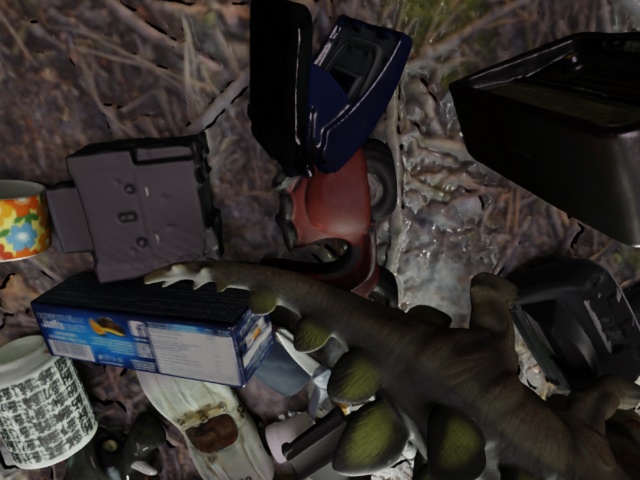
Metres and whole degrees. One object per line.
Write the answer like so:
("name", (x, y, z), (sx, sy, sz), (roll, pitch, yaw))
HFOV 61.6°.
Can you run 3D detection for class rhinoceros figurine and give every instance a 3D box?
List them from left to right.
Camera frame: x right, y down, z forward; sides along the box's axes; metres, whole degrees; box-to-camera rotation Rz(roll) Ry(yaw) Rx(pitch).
("rhinoceros figurine", (-0.226, 0.255, 0.551), (0.112, 0.073, 0.190), (29, 106, -12))

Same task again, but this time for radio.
("radio", (0.194, -0.087, 0.369), (0.131, 0.230, 0.073), (-23, 115, 1))

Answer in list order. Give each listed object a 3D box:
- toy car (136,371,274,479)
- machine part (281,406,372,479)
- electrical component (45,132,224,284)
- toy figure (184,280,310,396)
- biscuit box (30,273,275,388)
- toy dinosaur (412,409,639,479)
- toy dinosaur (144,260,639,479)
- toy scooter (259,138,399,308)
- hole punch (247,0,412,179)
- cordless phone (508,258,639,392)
("toy car", (-0.112, 0.172, 0.536), (0.073, 0.056, 0.201), (-23, 111, 5))
("machine part", (0.017, 0.225, 0.550), (0.084, 0.039, 0.138), (-37, 130, -13))
("electrical component", (-0.156, -0.027, 0.460), (0.134, 0.058, 0.114), (-8, 109, -1))
("toy figure", (-0.072, 0.084, 0.507), (0.064, 0.058, 0.154), (-42, 102, 5))
("biscuit box", (-0.142, 0.070, 0.453), (0.203, 0.063, 0.059), (3, 116, 22))
("toy dinosaur", (0.234, 0.235, 0.511), (0.405, 0.192, 0.131), (0, 113, -2))
("toy dinosaur", (0.104, 0.117, 0.403), (0.471, 0.198, 0.105), (31, 130, 1))
("toy scooter", (-0.001, -0.001, 0.470), (0.135, 0.075, 0.183), (-6, 115, -3))
("hole punch", (0.000, -0.115, 0.403), (0.092, 0.142, 0.115), (-6, 121, -26))
("cordless phone", (0.286, 0.058, 0.519), (0.184, 0.089, 0.146), (-35, 108, -3))
